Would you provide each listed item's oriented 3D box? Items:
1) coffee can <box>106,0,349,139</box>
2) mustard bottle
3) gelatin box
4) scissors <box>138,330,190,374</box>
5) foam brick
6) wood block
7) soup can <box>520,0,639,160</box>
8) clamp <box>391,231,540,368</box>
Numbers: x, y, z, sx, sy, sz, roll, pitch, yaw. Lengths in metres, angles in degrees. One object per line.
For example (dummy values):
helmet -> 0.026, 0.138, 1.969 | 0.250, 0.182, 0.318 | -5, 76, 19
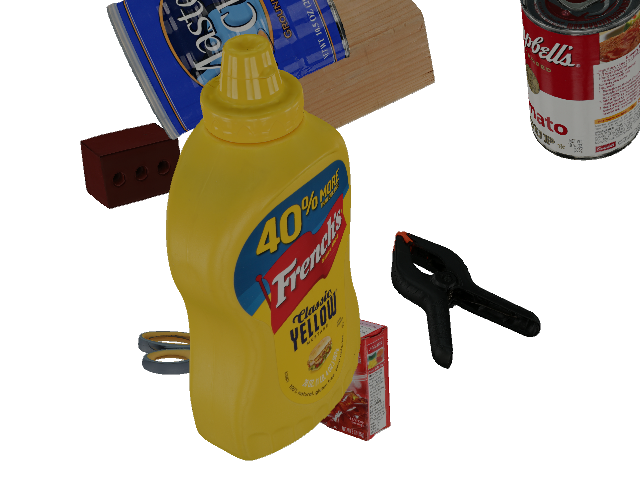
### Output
coffee can -> -0.064, -0.146, 0.750 | 0.140, 0.103, 0.103 | -25, 0, -1
mustard bottle -> -0.023, 0.000, 0.464 | 0.058, 0.192, 0.096 | 24, 45, 31
gelatin box -> 0.003, 0.086, 0.715 | 0.089, 0.073, 0.030 | 12, 23, 38
scissors -> -0.090, 0.117, 1.068 | 0.202, 0.016, 0.096 | 6, 17, 9
foam brick -> -0.174, -0.070, 0.984 | 0.078, 0.053, 0.051 | -19, 32, -26
wood block -> -0.009, -0.159, 0.994 | 0.206, 0.090, 0.091 | -25, -40, -5
soup can -> 0.153, -0.105, 0.616 | 0.068, 0.068, 0.102 | 0, -39, 15
clamp -> 0.132, 0.051, 1.044 | 0.120, 0.039, 0.171 | -4, 44, -26
